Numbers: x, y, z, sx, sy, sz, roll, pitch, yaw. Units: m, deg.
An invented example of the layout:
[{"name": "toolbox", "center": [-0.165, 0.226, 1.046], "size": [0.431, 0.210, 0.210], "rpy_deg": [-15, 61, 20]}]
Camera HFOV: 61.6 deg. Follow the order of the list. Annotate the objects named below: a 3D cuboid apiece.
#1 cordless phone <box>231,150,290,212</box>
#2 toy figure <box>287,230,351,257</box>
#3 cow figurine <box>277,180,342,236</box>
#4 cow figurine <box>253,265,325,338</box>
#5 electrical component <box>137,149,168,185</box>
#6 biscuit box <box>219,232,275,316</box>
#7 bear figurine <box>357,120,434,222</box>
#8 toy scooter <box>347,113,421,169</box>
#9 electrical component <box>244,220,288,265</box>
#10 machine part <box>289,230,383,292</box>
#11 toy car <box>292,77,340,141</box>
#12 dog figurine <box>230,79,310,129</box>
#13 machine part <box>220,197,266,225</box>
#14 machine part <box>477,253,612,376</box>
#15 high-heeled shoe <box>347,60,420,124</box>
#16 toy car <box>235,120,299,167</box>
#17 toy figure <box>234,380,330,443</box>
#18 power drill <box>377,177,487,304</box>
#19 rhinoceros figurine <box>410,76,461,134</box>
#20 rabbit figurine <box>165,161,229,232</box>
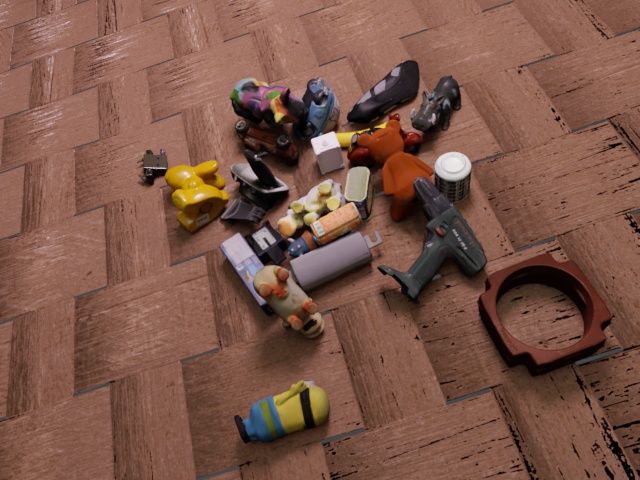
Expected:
[{"name": "cordless phone", "center": [-0.163, -0.165, 1.283], "size": [0.147, 0.184, 0.089], "rpy_deg": [36, 77, 28]}, {"name": "toy figure", "center": [-0.002, -0.003, 1.224], "size": [0.154, 0.057, 0.064], "rpy_deg": [-29, 46, 0]}, {"name": "cow figurine", "center": [-0.024, -0.076, 1.231], "size": [0.167, 0.068, 0.098], "rpy_deg": [-33, 10, 20]}, {"name": "cow figurine", "center": [-0.061, 0.129, 1.091], "size": [0.085, 0.194, 0.127], "rpy_deg": [-44, 25, -9]}, {"name": "electrical component", "center": [-0.454, -0.201, 1.457], "size": [0.078, 0.045, 0.102], "rpy_deg": [-4, 57, -23]}, {"name": "biscuit box", "center": [-0.149, 0.076, 1.207], "size": [0.059, 0.062, 0.203], "rpy_deg": [-34, 59, -9]}, {"name": "bear figurine", "center": [0.172, -0.160, 1.216], "size": [0.120, 0.131, 0.196], "rpy_deg": [-30, 68, -5]}, {"name": "toy scooter", "center": [0.148, -0.242, 1.286], "size": [0.184, 0.135, 0.075], "rpy_deg": [-13, 58, 7]}, {"name": "electrical component", "center": [-0.114, 0.017, 1.242], "size": [0.075, 0.047, 0.119], "rpy_deg": [-39, 59, -11]}, {"name": "machine part", "center": [0.024, 0.047, 1.176], "size": [0.243, 0.079, 0.079], "rpy_deg": [-24, 57, -3]}, {"name": "toy car", "center": [-0.002, -0.331, 1.388], "size": [0.103, 0.161, 0.109], "rpy_deg": [10, 36, -32]}, {"name": "dog figurine", "center": [-0.127, -0.339, 1.338], "size": [0.191, 0.219, 0.108], "rpy_deg": [16, 98, -14]}, {"name": "machine part", "center": [-0.185, -0.067, 1.295], "size": [0.084, 0.039, 0.139], "rpy_deg": [-46, 35, -21]}, {"name": "machine part", "center": [0.421, 0.141, 1.023], "size": [0.201, 0.087, 0.201], "rpy_deg": [-22, 59, 0]}, {"name": "high-heeled shoe", "center": [0.170, -0.390, 1.428], "size": [0.145, 0.086, 0.249], "rpy_deg": [-14, 28, 43]}, {"name": "toy car", "center": [-0.141, -0.247, 1.382], "size": [0.202, 0.089, 0.053], "rpy_deg": [24, 72, 25]}, {"name": "toy figure", "center": [-0.069, 0.334, 1.024], "size": [0.180, 0.082, 0.089], "rpy_deg": [-23, 76, -10]}, {"name": "power drill", "center": [0.216, 0.012, 1.115], "size": [0.207, 0.086, 0.232], "rpy_deg": [-44, 91, -10]}, {"name": "rhinoceros figurine", "center": [0.288, -0.327, 1.320], "size": [0.073, 0.112, 0.190], "rpy_deg": [26, 60, 23]}, {"name": "rabbit figurine", "center": [-0.316, -0.134, 1.337], "size": [0.162, 0.121, 0.173], "rpy_deg": [-38, 58, -16]}]
